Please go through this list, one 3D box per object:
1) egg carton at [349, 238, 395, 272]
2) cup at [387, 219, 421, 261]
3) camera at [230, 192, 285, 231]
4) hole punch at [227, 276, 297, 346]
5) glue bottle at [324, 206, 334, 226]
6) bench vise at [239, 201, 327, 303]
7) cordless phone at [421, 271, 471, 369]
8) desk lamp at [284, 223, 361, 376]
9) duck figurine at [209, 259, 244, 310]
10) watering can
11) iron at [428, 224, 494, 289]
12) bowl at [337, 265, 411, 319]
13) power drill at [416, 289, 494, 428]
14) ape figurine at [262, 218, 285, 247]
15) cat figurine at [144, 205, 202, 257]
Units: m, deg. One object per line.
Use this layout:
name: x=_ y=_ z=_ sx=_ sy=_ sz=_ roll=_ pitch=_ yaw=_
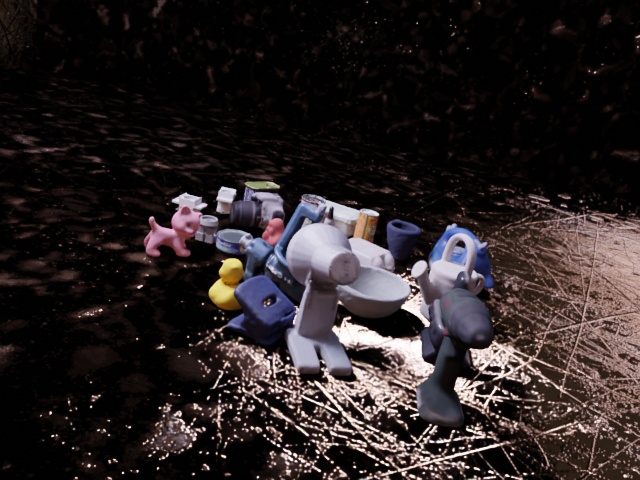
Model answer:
egg carton: x=0.105 y=0.048 z=1.394 sx=0.149 sy=0.069 sz=0.107 roll=25 pitch=23 yaw=31
cup: x=0.214 y=0.000 z=1.549 sx=0.092 sy=0.095 sz=0.117 roll=7 pitch=21 yaw=-14
camera: x=-0.172 y=-0.084 z=1.545 sx=0.137 sy=0.101 sz=0.142 roll=3 pitch=22 yaw=-23
hole punch: x=-0.099 y=0.124 z=1.040 sx=0.100 sy=0.091 sz=0.109 roll=20 pitch=22 yaw=22
glue bottle: x=0.012 y=0.005 z=1.306 sx=0.037 sy=0.173 sz=0.078 roll=20 pitch=22 yaw=22
bench vise: x=-0.070 y=0.015 z=1.161 sx=0.207 sy=0.220 sz=0.121 roll=13 pitch=20 yaw=2
cordless phone: x=0.255 y=0.134 z=1.079 sx=0.094 sy=0.185 sz=0.147 roll=12 pitch=20 yaw=0
desk lamp: x=0.009 y=0.093 z=1.005 sx=0.118 sy=0.213 sz=0.202 roll=5 pitch=21 yaw=-18
duck figurine: x=-0.174 y=0.081 z=1.121 sx=0.078 sy=0.086 sz=0.104 roll=4 pitch=21 yaw=-21
watering can: x=0.279 y=0.081 z=1.224 sx=0.173 sy=0.194 sz=0.100 roll=-7 pitch=27 yaw=-42
iron: x=0.358 y=0.029 z=1.486 sx=0.119 sy=0.141 sz=0.257 roll=6 pitch=21 yaw=-17
bowl: x=0.101 y=0.117 z=1.198 sx=0.167 sy=0.075 sz=0.167 roll=11 pitch=20 yaw=-4
power drill: x=0.213 y=0.180 z=0.897 sx=0.075 sy=0.208 sz=0.229 roll=12 pitch=20 yaw=2
ape figurine: x=-0.111 y=-0.010 z=1.393 sx=0.076 sy=0.092 sz=0.078 roll=12 pitch=20 yaw=-1
cat figurine: x=-0.322 y=-0.027 z=1.280 sx=0.128 sy=0.118 sz=0.067 roll=0 pitch=23 yaw=-30
